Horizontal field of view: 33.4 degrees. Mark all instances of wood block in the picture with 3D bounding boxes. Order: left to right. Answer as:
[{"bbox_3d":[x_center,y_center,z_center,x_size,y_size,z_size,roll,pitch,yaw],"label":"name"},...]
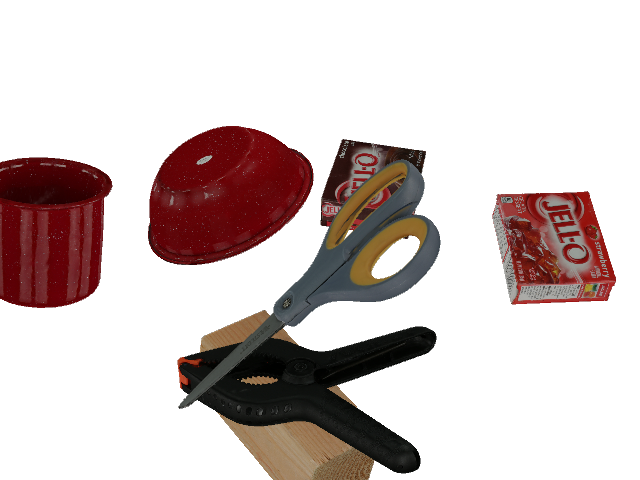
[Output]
[{"bbox_3d":[-0.039,0.183,1.156,0.090,0.090,0.206,-22,50,-32],"label":"wood block"}]

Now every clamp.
[{"bbox_3d":[-0.008,0.110,0.853,0.210,0.036,0.164,7,31,15],"label":"clamp"}]

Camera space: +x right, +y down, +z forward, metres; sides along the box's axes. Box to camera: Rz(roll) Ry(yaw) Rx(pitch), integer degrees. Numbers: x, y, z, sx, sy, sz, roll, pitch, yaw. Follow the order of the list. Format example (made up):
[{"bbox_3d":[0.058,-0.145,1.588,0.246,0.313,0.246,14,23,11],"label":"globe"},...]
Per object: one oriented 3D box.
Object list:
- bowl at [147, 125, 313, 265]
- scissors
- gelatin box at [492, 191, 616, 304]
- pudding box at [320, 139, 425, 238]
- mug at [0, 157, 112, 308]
[{"bbox_3d":[-0.090,-0.052,0.937,0.162,0.055,0.162,-17,36,13],"label":"bowl"},{"bbox_3d":[-0.003,0.041,0.605,0.016,0.202,0.096,37,4,-34],"label":"scissors"},{"bbox_3d":[0.173,0.004,0.797,0.073,0.089,0.030,-2,-39,-3],"label":"gelatin box"},{"bbox_3d":[0.054,-0.053,1.072,0.090,0.039,0.113,10,37,7],"label":"pudding box"},{"bbox_3d":[-0.206,-0.004,0.750,0.117,0.081,0.093,-7,28,-29],"label":"mug"}]
